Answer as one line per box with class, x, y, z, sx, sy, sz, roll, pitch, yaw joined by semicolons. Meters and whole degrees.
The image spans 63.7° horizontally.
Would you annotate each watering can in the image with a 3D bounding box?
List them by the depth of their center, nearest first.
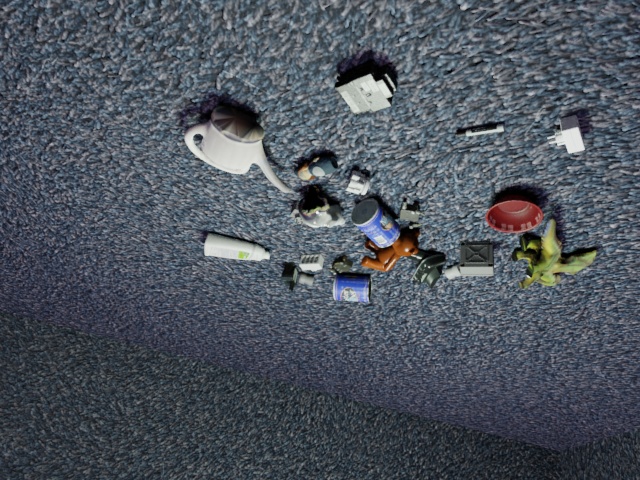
watering can;-0.219;-0.260;1.490;0.346;0.106;0.220;22;144;-12

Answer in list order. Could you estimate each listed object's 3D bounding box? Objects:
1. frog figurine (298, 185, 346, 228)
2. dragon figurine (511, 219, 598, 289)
frog figurine;0.005;-0.084;1.675;0.139;0.123;0.157;31;169;35
dragon figurine;0.775;0.051;1.671;0.243;0.125;0.401;-5;148;-6
